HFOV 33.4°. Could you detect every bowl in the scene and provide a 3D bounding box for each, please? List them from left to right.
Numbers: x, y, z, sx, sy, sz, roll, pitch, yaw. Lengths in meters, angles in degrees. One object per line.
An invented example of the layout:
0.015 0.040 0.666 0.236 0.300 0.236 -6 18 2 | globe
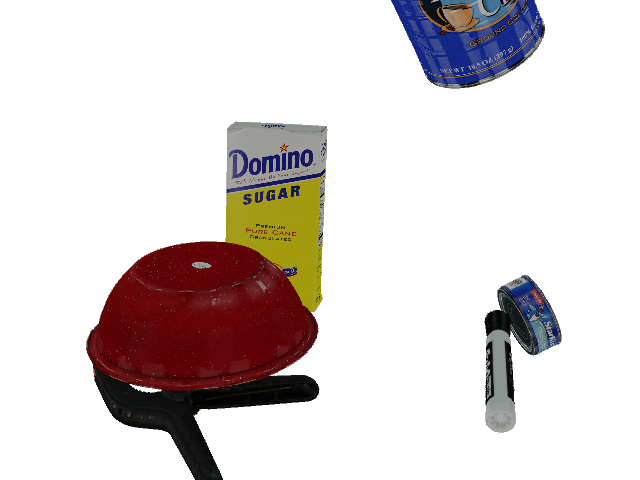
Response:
-0.082 0.042 0.738 0.162 0.055 0.162 -2 21 0 | bowl

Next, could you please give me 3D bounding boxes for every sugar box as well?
-0.043 -0.023 1.026 0.093 0.176 0.048 3 15 8 | sugar box

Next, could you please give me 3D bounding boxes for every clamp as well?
-0.117 0.142 0.974 0.210 0.036 0.164 21 36 31 | clamp

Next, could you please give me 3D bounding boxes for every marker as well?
0.121 0.084 0.720 0.020 0.020 0.121 0 29 9 | marker

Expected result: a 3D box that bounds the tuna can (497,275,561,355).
0.231 0.084 1.186 0.033 0.086 0.086 -25 3 -6 | tuna can

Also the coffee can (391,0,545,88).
0.101 -0.203 0.815 0.103 0.102 0.140 0 -44 37 | coffee can
